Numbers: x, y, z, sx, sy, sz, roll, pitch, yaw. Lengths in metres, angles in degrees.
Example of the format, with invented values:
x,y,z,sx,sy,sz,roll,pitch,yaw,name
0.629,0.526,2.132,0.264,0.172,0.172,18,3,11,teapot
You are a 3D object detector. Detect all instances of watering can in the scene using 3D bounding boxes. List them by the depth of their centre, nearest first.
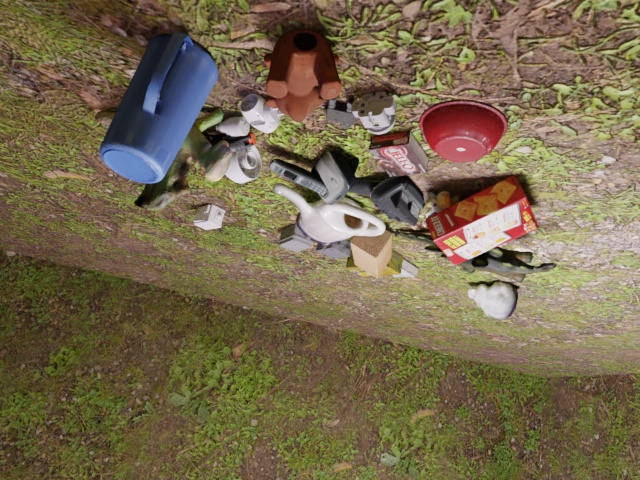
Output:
x,y,z,sx,sy,sz,roll,pitch,yaw,name
0.004,-0.069,1.370,0.346,0.105,0.222,19,161,-23,watering can

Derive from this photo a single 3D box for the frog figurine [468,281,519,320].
x,y,z,sx,sy,sz,roll,pitch,yaw,name
0.598,0.201,1.792,0.160,0.125,0.134,18,128,9,frog figurine

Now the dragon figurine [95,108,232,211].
x,y,z,sx,sy,sz,roll,pitch,yaw,name
-0.337,-0.180,1.060,0.409,0.246,0.120,-1,160,27,dragon figurine
